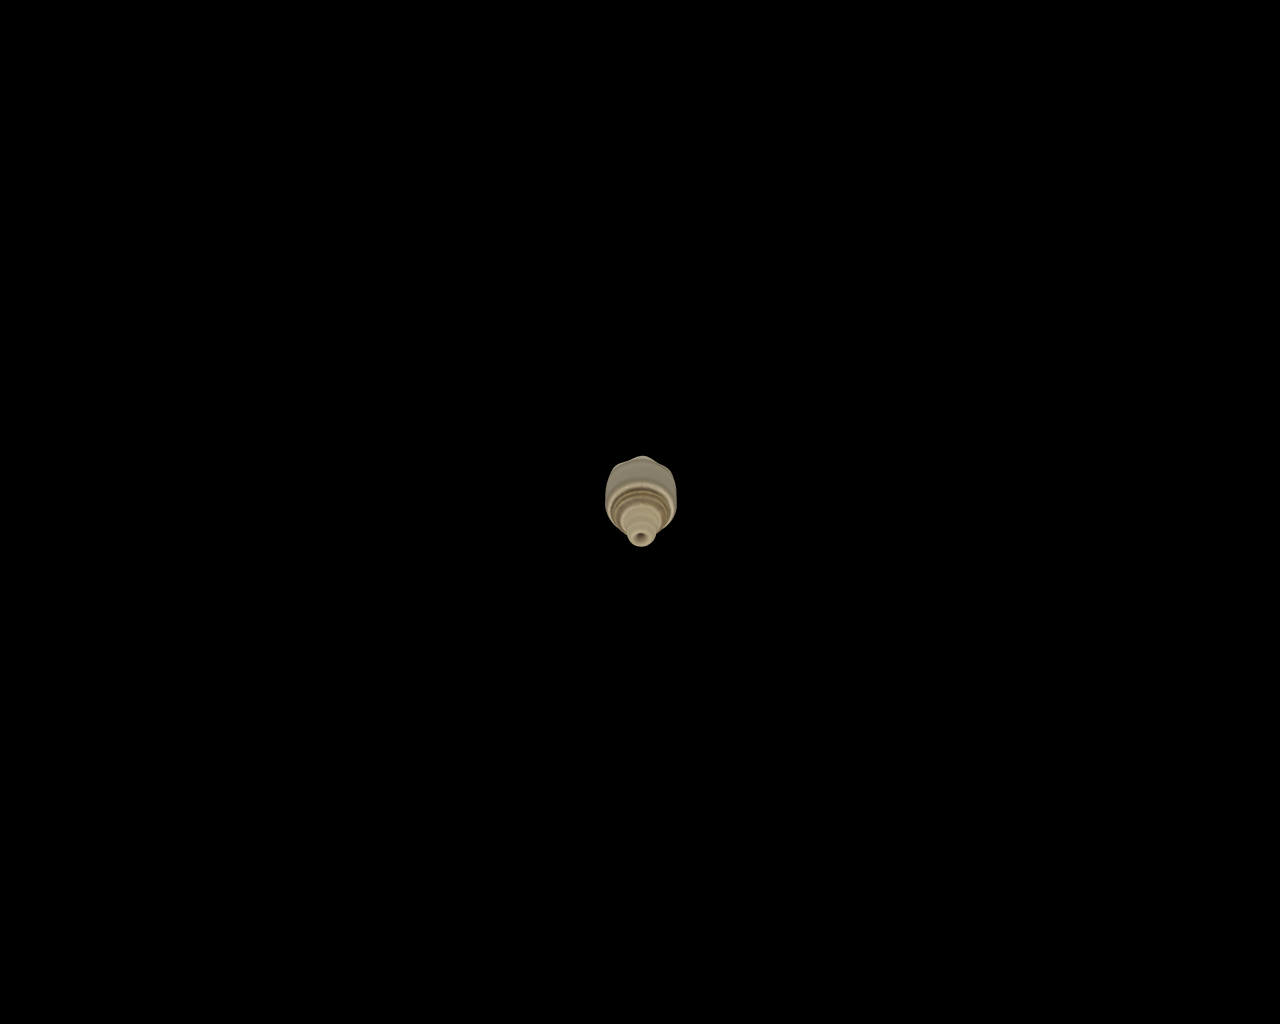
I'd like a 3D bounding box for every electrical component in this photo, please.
[{"bbox_3d":[0.001,-0.003,0.650,0.043,0.043,0.062,0,37,0],"label":"electrical component"}]
